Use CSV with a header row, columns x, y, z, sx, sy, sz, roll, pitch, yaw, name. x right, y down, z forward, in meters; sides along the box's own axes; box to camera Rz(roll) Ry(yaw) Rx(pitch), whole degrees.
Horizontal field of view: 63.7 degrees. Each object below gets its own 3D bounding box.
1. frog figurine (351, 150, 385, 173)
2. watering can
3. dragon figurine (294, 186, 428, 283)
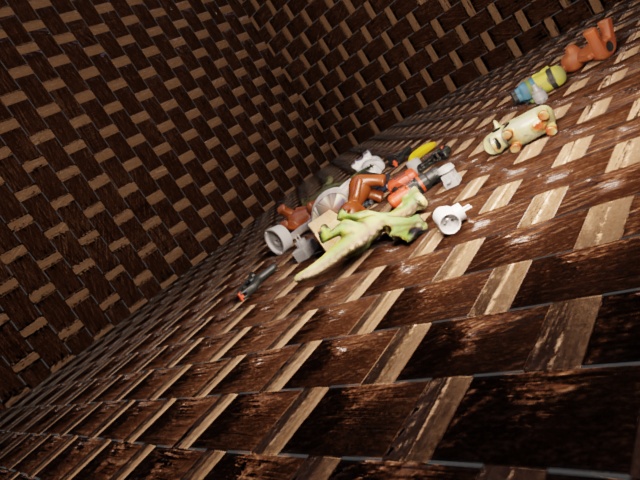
x,y,z,sx,sy,sz,roll,pitch,yaw,name
0.226,-0.303,2.251,0.138,0.120,0.162,-27,44,-11,frog figurine
0.006,-0.097,1.922,0.346,0.103,0.227,-44,9,9,watering can
0.132,-0.017,1.212,0.241,0.121,0.418,-13,22,40,dragon figurine
